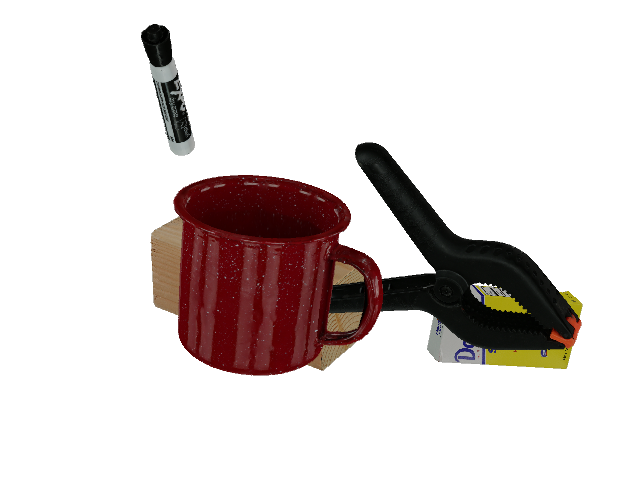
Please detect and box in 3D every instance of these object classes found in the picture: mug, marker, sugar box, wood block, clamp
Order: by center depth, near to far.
[{"bbox_3d":[-0.023,0.021,0.568,0.117,0.081,0.093,13,24,16],"label":"mug"},{"bbox_3d":[-0.105,-0.103,0.739,0.020,0.020,0.121,0,-34,4],"label":"marker"},{"bbox_3d":[0.097,0.020,0.806,0.210,0.165,0.036,19,40,15],"label":"clamp"},{"bbox_3d":[-0.062,0.043,1.072,0.206,0.091,0.090,18,32,27],"label":"wood block"},{"bbox_3d":[0.226,0.106,1.313,0.176,0.093,0.048,3,18,-17],"label":"sugar box"}]
